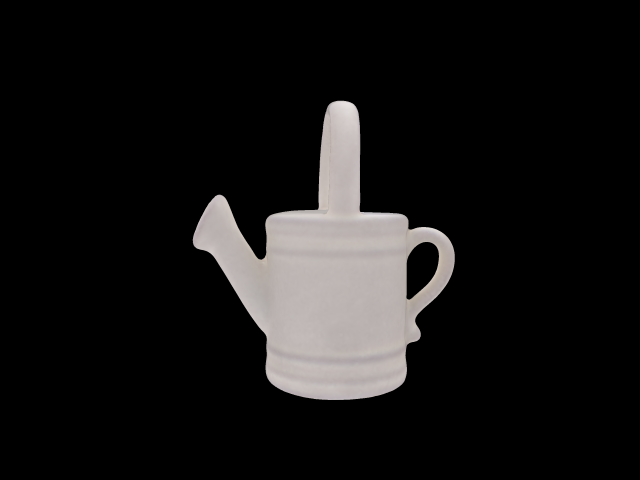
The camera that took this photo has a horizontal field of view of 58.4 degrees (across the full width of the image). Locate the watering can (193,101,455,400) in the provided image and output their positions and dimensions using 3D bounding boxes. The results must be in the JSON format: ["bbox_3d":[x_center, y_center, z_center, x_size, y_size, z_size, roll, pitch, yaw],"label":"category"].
[{"bbox_3d":[0.004,0.002,0.398,0.173,0.194,0.100,-2,5,-24],"label":"watering can"}]
